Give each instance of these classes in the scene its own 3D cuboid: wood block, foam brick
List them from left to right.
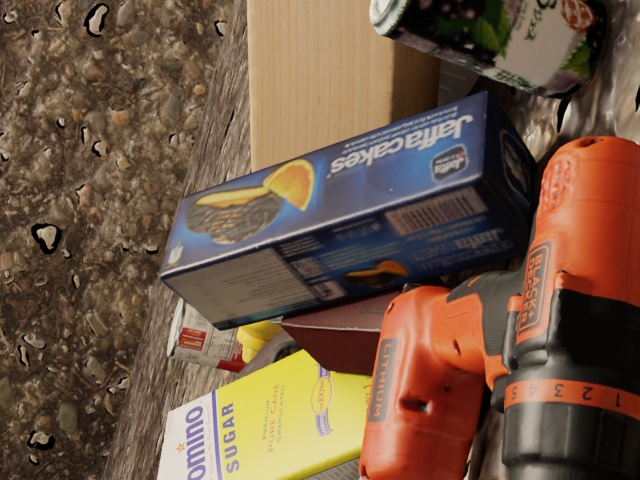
[{"bbox_3d":[0.016,-0.085,0.623,0.090,0.091,0.206,-54,-29,-50],"label":"wood block"},{"bbox_3d":[0.028,0.042,0.593,0.078,0.051,0.053,1,55,43],"label":"foam brick"}]

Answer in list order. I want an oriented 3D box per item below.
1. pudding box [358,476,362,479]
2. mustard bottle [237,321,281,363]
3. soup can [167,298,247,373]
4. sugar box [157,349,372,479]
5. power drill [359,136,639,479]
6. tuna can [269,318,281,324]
[{"bbox_3d":[0.028,0.191,0.560,0.090,0.039,0.113,-107,35,-69],"label":"pudding box"},{"bbox_3d":[-0.039,0.030,1.002,0.096,0.058,0.192,-126,51,-62],"label":"mustard bottle"},{"bbox_3d":[-0.099,0.099,1.092,0.068,0.102,0.068,-166,90,-78],"label":"soup can"},{"bbox_3d":[-0.023,0.121,0.652,0.176,0.048,0.093,-26,39,25],"label":"sugar box"},{"bbox_3d":[0.076,0.068,0.447,0.188,0.057,0.184,140,147,-65],"label":"power drill"},{"bbox_3d":[-0.026,0.029,0.910,0.086,0.033,0.086,0,89,49],"label":"tuna can"}]
